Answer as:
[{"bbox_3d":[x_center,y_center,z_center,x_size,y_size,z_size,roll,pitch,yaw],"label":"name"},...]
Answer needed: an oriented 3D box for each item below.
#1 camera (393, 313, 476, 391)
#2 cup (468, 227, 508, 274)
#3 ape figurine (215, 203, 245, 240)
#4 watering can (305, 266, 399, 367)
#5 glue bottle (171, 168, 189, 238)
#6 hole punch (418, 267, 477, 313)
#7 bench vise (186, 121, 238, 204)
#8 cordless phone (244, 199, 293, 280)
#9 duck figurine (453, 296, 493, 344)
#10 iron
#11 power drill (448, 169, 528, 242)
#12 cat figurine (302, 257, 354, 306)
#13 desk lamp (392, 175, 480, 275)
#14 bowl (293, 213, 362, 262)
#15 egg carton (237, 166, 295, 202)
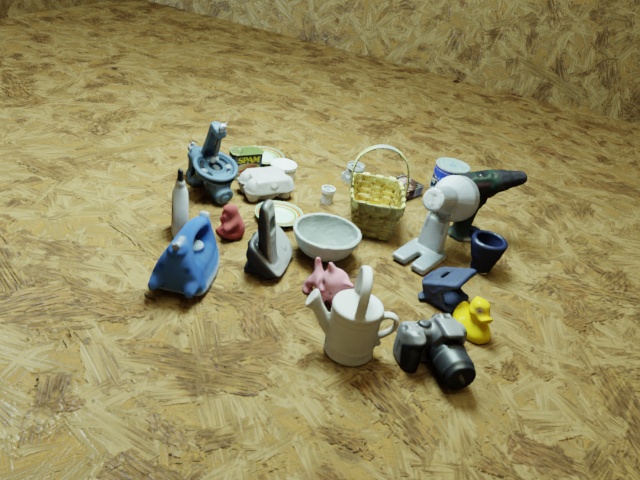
[{"bbox_3d":[0.232,0.213,1.101,0.143,0.101,0.136,0,33,-17],"label":"camera"},{"bbox_3d":[0.410,0.029,1.459,0.092,0.095,0.117,-9,37,-29],"label":"cup"},{"bbox_3d":[-0.218,-0.048,1.394,0.076,0.092,0.078,12,31,2],"label":"ape figurine"},{"bbox_3d":[0.062,0.137,1.084,0.173,0.194,0.100,-2,34,-20],"label":"watering can"},{"bbox_3d":[-0.330,-0.090,1.349,0.037,0.173,0.078,-4,34,-22],"label":"glue bottle"},{"bbox_3d":[0.291,0.099,1.313,0.100,0.091,0.109,29,36,28],"label":"hole punch"},{"bbox_3d":[-0.305,-0.228,1.533,0.206,0.220,0.122,27,35,25],"label":"bench vise"},{"bbox_3d":[-0.107,-0.019,1.291,0.094,0.185,0.147,13,31,4],"label":"cordless phone"},{"bbox_3d":[0.335,0.160,1.233,0.078,0.086,0.104,-3,34,-21],"label":"duck figurine"},{"bbox_3d":[-0.274,0.011,1.235,0.118,0.141,0.258,12,31,3],"label":"iron"},{"bbox_3d":[0.434,-0.100,1.565,0.230,0.208,0.075,1,33,-15],"label":"power drill"},{"bbox_3d":[0.018,0.088,1.222,0.067,0.118,0.127,-8,36,-27],"label":"cat figurine"},{"bbox_3d":[0.297,-0.049,1.436,0.117,0.213,0.204,29,36,28],"label":"desk lamp"},{"bbox_3d":[0.013,0.005,1.395,0.167,0.075,0.167,8,31,-5],"label":"bowl"},{"bbox_3d":[-0.151,-0.157,1.611,0.151,0.069,0.107,-10,37,-30],"label":"egg carton"}]
